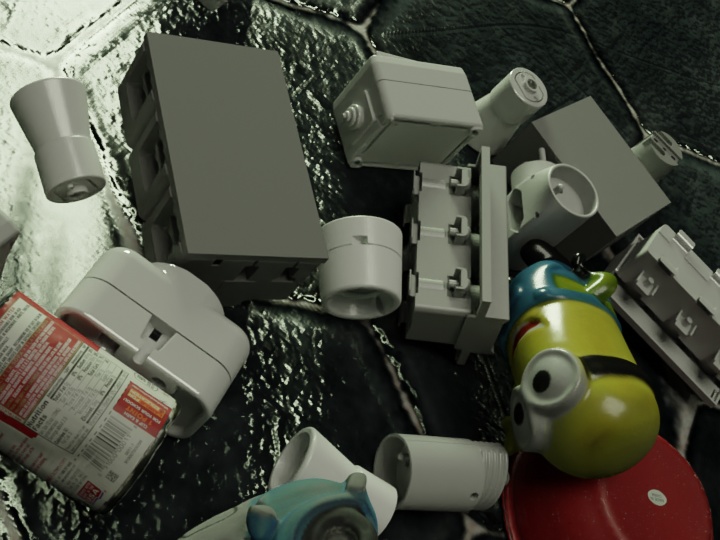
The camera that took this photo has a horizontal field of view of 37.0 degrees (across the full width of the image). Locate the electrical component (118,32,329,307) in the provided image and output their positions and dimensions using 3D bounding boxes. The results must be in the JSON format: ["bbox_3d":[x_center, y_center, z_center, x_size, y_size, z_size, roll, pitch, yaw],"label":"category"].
[{"bbox_3d":[-0.086,-0.059,0.647,0.089,0.062,0.150,2,61,-32],"label":"electrical component"}]

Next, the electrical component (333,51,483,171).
[{"bbox_3d":[0.026,-0.111,0.753,0.096,0.062,0.061,1,62,-33],"label":"electrical component"}]

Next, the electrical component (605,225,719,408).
[{"bbox_3d":[0.244,0.030,0.804,0.121,0.063,0.079,46,47,0],"label":"electrical component"}]

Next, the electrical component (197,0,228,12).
[{"bbox_3d":[-0.107,-0.234,0.754,0.077,0.047,0.065,41,48,-5],"label":"electrical component"}]

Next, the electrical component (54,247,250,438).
[{"bbox_3d":[-0.111,0.036,0.576,0.095,0.054,0.059,37,48,-8],"label":"electrical component"}]

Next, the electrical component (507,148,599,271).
[{"bbox_3d":[0.128,-0.051,0.771,0.043,0.077,0.079,17,54,-24],"label":"electrical component"}]

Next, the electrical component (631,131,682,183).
[{"bbox_3d":[0.236,-0.088,0.886,0.040,0.046,0.040,16,54,-24],"label":"electrical component"}]

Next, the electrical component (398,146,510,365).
[{"bbox_3d":[0.061,-0.011,0.706,0.063,0.078,0.121,7,56,-4],"label":"electrical component"}]

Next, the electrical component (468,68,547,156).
[{"bbox_3d":[0.110,-0.121,0.811,0.044,0.065,0.044,17,55,-26],"label":"electrical component"}]

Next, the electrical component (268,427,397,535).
[{"bbox_3d":[-0.012,0.122,0.596,0.065,0.044,0.044,34,49,-17],"label":"electrical component"}]

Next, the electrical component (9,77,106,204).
[{"bbox_3d":[-0.170,-0.071,0.615,0.044,0.044,0.065,-9,72,-37],"label":"electrical component"}]

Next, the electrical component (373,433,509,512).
[{"bbox_3d":[0.053,0.121,0.636,0.081,0.043,0.043,9,57,-29],"label":"electrical component"}]

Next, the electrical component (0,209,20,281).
[{"bbox_3d":[-0.206,-0.003,0.510,0.061,0.096,0.061,44,47,-2],"label":"electrical component"}]

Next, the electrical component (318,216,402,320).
[{"bbox_3d":[0.000,0.000,0.672,0.055,0.055,0.047,13,59,-26],"label":"electrical component"}]
